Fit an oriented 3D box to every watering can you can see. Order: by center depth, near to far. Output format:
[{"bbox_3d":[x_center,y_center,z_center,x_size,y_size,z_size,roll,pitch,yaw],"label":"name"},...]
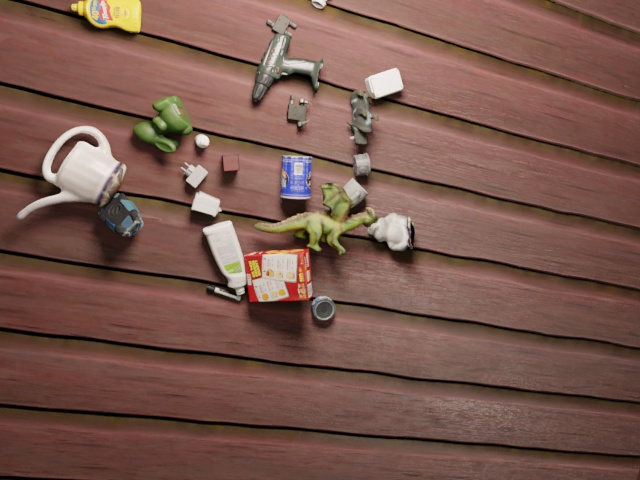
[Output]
[{"bbox_3d":[-0.739,-0.173,1.566,0.223,0.104,0.349,30,83,-16],"label":"watering can"}]

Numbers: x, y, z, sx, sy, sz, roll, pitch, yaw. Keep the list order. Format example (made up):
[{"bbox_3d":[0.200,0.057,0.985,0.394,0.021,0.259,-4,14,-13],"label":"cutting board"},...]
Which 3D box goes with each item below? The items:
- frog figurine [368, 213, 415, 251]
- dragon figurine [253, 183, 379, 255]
[{"bbox_3d":[0.256,-0.027,1.853,0.159,0.125,0.135,-1,113,23],"label":"frog figurine"},{"bbox_3d":[0.005,-0.087,1.720,0.409,0.124,0.239,13,114,-18],"label":"dragon figurine"}]
